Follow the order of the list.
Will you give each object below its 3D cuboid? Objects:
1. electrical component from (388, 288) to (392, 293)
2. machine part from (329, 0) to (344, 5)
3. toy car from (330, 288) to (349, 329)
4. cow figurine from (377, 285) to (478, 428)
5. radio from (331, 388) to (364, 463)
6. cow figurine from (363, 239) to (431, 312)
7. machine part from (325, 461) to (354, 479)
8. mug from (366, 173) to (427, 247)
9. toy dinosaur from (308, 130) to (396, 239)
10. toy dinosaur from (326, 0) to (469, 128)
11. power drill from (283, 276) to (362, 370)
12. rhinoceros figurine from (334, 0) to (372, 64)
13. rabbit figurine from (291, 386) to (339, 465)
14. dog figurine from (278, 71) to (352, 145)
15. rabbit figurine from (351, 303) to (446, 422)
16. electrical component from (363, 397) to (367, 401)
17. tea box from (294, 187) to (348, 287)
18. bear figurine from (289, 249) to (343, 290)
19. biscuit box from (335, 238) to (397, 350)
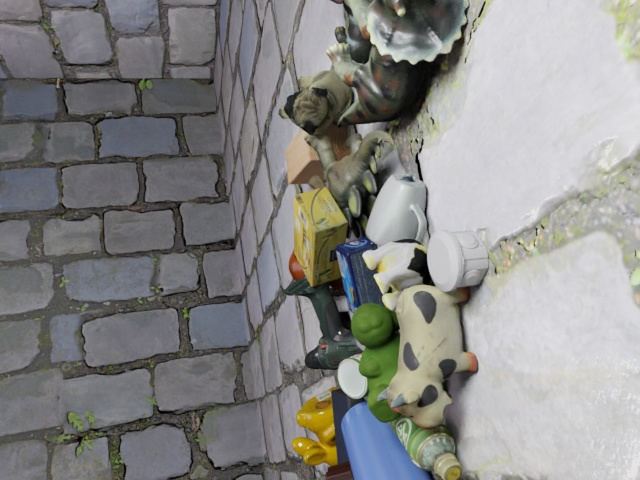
[{"bbox_3d":[0.116,0.072,0.986,0.094,0.021,0.063,166,98,-73],"label":"electrical component"},{"bbox_3d":[0.034,-0.491,0.846,0.201,0.087,0.201,-58,24,24],"label":"machine part"},{"bbox_3d":[0.042,0.206,1.227,0.089,0.053,0.202,123,140,-60],"label":"toy car"},{"bbox_3d":[0.143,0.159,0.735,0.085,0.127,0.194,162,105,-76],"label":"cow figurine"},{"bbox_3d":[0.081,0.425,1.122,0.131,0.073,0.229,160,106,-74],"label":"radio"},{"bbox_3d":[0.132,0.058,0.809,0.068,0.098,0.167,65,-175,35],"label":"cow figurine"},{"bbox_3d":[0.060,0.486,0.961,0.179,0.056,0.179,-27,-81,-89],"label":"machine part"},{"bbox_3d":[0.126,-0.042,0.825,0.110,0.081,0.107,-125,40,-54],"label":"mug"},{"bbox_3d":[0.059,-0.101,1.000,0.471,0.105,0.198,101,152,-67],"label":"toy dinosaur"},{"bbox_3d":[0.100,-0.257,0.795,0.404,0.131,0.192,96,157,-57],"label":"toy dinosaur"},{"bbox_3d":[0.004,0.177,1.116,0.232,0.086,0.207,-17,96,50],"label":"power drill"},{"bbox_3d":[0.080,-0.381,0.886,0.190,0.073,0.112,106,155,-50],"label":"rhinoceros figurine"},{"bbox_3d":[0.022,0.454,1.240,0.122,0.162,0.173,12,125,61],"label":"rabbit figurine"},{"bbox_3d":[0.009,-0.266,1.005,0.172,0.121,0.190,-57,10,-2],"label":"dog figurine"},{"bbox_3d":[0.109,0.165,0.846,0.159,0.121,0.170,-85,-29,-72],"label":"rabbit figurine"},{"bbox_3d":[0.107,0.264,1.024,0.075,0.048,0.119,-137,45,-65],"label":"electrical component"},{"bbox_3d":[-0.002,-0.003,1.002,0.169,0.068,0.098,93,154,-53],"label":"tea box"},{"bbox_3d":[0.022,0.046,1.177,0.196,0.120,0.132,-8,42,49],"label":"bear figurine"},{"bbox_3d":[0.083,0.100,0.954,0.059,0.063,0.202,-156,51,-66],"label":"biscuit box"}]
